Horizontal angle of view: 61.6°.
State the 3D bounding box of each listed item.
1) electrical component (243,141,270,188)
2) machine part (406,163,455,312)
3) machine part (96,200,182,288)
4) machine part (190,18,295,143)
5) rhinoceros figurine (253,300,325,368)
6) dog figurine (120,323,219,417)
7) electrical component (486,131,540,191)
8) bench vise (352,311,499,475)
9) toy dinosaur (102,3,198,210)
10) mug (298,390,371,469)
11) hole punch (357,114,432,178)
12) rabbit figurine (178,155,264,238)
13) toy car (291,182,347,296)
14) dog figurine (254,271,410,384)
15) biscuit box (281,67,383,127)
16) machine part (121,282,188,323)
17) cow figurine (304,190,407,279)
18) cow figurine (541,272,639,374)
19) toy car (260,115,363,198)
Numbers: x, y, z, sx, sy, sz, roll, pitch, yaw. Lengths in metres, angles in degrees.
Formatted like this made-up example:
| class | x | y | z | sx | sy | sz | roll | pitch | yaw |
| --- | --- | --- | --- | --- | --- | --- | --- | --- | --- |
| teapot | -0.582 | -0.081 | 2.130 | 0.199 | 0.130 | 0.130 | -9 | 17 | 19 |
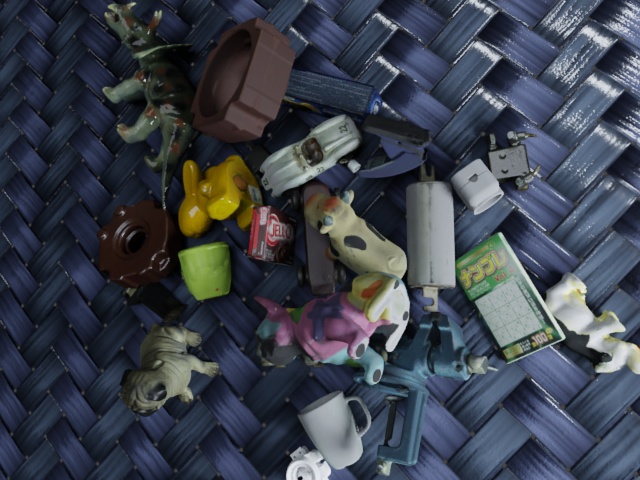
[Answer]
| class | x | y | z | sx | sy | sz | roll | pitch | yaw |
| --- | --- | --- | --- | --- | --- | --- | --- | --- | --- |
| electrical component | -0.123 | -0.147 | 1.026 | 0.063 | 0.021 | 0.094 | -45 | 71 | 7 |
| machine part | 0.180 | -0.006 | 0.872 | 0.079 | 0.079 | 0.243 | -4 | 80 | 18 |
| machine part | -0.351 | 0.006 | 1.042 | 0.179 | 0.056 | 0.179 | -8 | 66 | 18 |
| machine part | -0.142 | -0.283 | 0.980 | 0.202 | 0.087 | 0.201 | 6 | 77 | 53 |
| rhinoceros figurine | -0.021 | 0.161 | 0.919 | 0.190 | 0.073 | 0.112 | -14 | 66 | 18 |
| dog figurine | -0.290 | 0.212 | 0.933 | 0.172 | 0.190 | 0.121 | 34 | 93 | 22 |
| electrical component | 0.310 | -0.129 | 0.865 | 0.078 | 0.045 | 0.102 | -2 | 80 | 17 |
| bench vise | 0.139 | 0.232 | 0.812 | 0.224 | 0.128 | 0.240 | 3 | 64 | 27 |
| toy dinosaur | -0.305 | -0.271 | 1.065 | 0.192 | 0.131 | 0.405 | -30 | 79 | 12 |
| mug | 0.034 | 0.305 | 0.872 | 0.110 | 0.081 | 0.107 | -27 | 85 | 9 |
| hole punch | 0.122 | -0.148 | 0.893 | 0.116 | 0.142 | 0.092 | 14 | 111 | 7 |
| rabbit figurine | -0.206 | -0.075 | 0.998 | 0.173 | 0.122 | 0.162 | -34 | 68 | 30 |
| toy car | -0.002 | -0.003 | 0.945 | 0.089 | 0.053 | 0.202 | -5 | 80 | -4 |
| dog figurine | 0.005 | 0.116 | 0.821 | 0.219 | 0.108 | 0.191 | 13 | 61 | 36 |
| biscuit box | 0.010 | -0.262 | 0.981 | 0.203 | 0.059 | 0.062 | 21 | 88 | 21 |
| machine part | -0.324 | 0.111 | 1.044 | 0.139 | 0.039 | 0.084 | 31 | 83 | 22 |
| cow figurine | 0.055 | -0.001 | 0.856 | 0.195 | 0.127 | 0.085 | 40 | 70 | 1 |
| cow figurine | 0.388 | 0.137 | 0.782 | 0.098 | 0.068 | 0.167 | -42 | 67 | 14 |
| toy car | -0.019 | -0.146 | 0.954 | 0.202 | 0.056 | 0.073 | -29 | 76 | 16 |
